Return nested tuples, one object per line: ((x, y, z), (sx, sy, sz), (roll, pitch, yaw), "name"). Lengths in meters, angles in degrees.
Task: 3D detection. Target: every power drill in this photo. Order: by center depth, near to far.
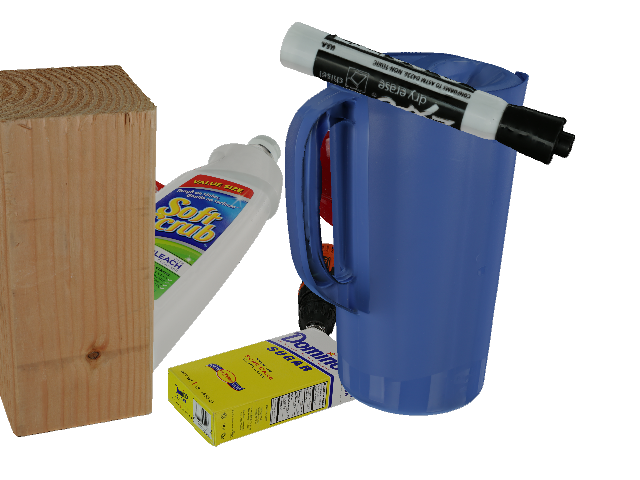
((0.068, 0.058, 1.240), (0.187, 0.057, 0.184), (1, 28, 4), "power drill")

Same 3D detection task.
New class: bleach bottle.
((-0.109, -0.008, 0.863), (0.103, 0.068, 0.250), (23, 47, 13), "bleach bottle")

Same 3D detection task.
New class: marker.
((0.041, -0.058, 0.421), (0.121, 0.020, 0.020), (22, 5, 13), "marker")

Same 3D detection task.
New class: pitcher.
((0.059, -0.004, 0.741), (0.149, 0.243, 0.145), (4, 21, 9), "pitcher")

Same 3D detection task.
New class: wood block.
((-0.156, 0.005, 0.657), (0.090, 0.206, 0.090), (-7, 28, -24), "wood block")

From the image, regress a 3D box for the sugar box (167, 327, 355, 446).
((-0.052, 0.140, 1.057), (0.175, 0.048, 0.093), (-16, 32, -32), "sugar box")

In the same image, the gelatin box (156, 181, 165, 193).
((-0.168, -0.027, 1.049), (0.089, 0.030, 0.073), (30, 35, 31), "gelatin box")

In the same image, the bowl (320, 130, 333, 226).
((0.053, -0.044, 0.968), (0.162, 0.055, 0.162), (3, 32, -2), "bowl")
